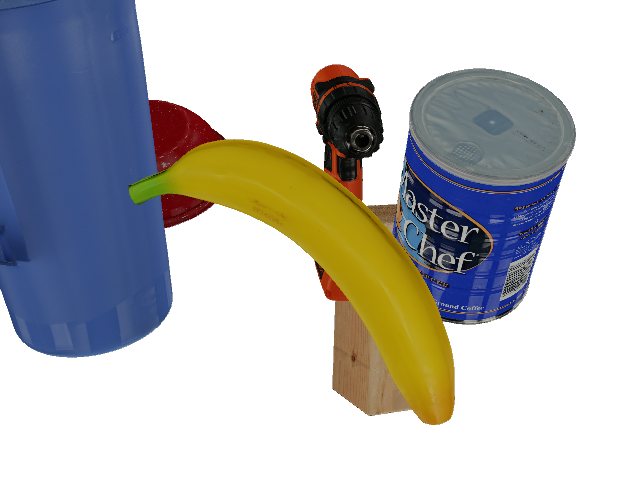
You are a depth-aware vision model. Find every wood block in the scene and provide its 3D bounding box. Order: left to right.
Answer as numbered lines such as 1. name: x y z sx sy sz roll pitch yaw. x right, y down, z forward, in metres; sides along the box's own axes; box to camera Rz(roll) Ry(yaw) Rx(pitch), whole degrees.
1. wood block: 0.073 0.071 1.146 0.090 0.206 0.091 -4 14 -26

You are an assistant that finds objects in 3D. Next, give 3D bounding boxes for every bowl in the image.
1. bowl: -0.163 -0.082 0.997 0.162 0.162 0.055 0 -44 7

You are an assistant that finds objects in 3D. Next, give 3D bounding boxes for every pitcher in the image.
1. pitcher: -0.170 -0.047 0.663 0.149 0.243 0.145 -11 28 -9

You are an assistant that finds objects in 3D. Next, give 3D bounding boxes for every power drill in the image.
1. power drill: 0.025 -0.047 0.918 0.057 0.188 0.184 -2 22 -4

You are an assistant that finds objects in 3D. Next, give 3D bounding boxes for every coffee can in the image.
1. coffee can: 0.102 -0.027 0.707 0.102 0.103 0.140 0 -42 -4

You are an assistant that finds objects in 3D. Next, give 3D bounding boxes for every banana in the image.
1. banana: 0.002 0.008 0.530 0.198 0.070 0.037 38 22 1
